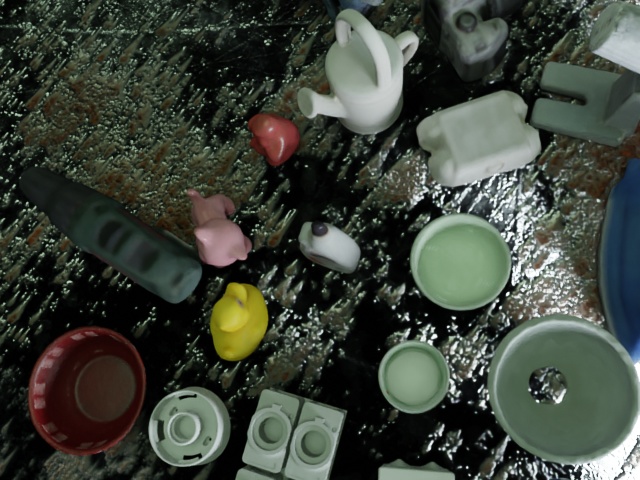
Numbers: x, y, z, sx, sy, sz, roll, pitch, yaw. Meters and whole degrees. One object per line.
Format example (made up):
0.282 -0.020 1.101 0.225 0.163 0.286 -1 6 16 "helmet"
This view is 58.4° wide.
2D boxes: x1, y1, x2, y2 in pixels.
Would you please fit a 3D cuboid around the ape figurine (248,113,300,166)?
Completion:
-0.069 -0.147 0.792 0.076 0.092 0.078 -12 75 5 "ape figurine"

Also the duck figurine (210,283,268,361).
-0.112 0.103 0.741 0.077 0.086 0.104 9 78 10 "duck figurine"

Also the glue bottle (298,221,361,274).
0.006 0.003 0.705 0.078 0.173 0.037 16 79 11 "glue bottle"

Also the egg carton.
0.211 -0.133 0.764 0.150 0.069 0.107 -19 75 3 "egg carton"

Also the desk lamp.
0.382 -0.194 0.682 0.203 0.214 0.118 15 79 11 "desk lamp"

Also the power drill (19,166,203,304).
-0.236 0.005 0.717 0.229 0.208 0.076 31 82 13 "power drill"

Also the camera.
0.226 -0.321 0.791 0.137 0.101 0.143 -27 75 1 "camera"

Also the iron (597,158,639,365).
0.404 0.019 0.666 0.118 0.141 0.258 12 79 10 "iron"

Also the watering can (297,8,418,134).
0.053 -0.215 0.739 0.100 0.194 0.173 31 82 14 "watering can"

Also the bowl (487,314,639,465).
0.280 0.175 0.680 0.167 0.075 0.167 -2 77 7 "bowl"

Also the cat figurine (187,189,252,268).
-0.139 -0.013 0.756 0.067 0.118 0.127 -30 75 0 "cat figurine"

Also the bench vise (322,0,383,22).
0.004 -0.409 0.778 0.207 0.220 0.121 21 80 12 "bench vise"
